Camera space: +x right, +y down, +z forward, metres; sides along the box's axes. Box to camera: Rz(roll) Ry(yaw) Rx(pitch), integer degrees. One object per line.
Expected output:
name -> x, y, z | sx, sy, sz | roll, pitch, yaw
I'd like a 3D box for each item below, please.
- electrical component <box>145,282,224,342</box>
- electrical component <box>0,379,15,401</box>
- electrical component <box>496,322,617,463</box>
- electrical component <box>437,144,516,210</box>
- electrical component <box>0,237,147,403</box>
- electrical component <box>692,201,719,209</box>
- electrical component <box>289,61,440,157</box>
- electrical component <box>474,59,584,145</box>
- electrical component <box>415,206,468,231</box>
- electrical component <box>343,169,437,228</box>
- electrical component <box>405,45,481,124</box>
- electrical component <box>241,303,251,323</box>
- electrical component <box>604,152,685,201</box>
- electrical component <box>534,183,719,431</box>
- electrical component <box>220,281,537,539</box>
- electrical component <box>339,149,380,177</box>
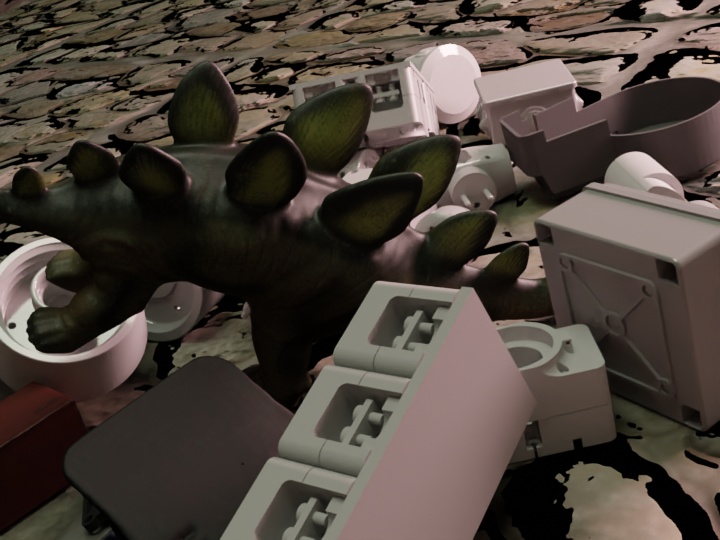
electrical component -> -0.149, -0.007, 0.820 | 0.108, 0.108, 0.060 | 0, 22, 29
electrical component -> -0.229, 0.059, 0.780 | 0.113, 0.057, 0.078 | -28, 27, -26
electrical component -> 0.088, 0.066, 0.588 | 0.089, 0.055, 0.050 | -13, 24, 4
electrical component -> 0.090, -0.069, 0.890 | 0.077, 0.043, 0.079 | -15, 24, -1
electrical component -> -0.196, 0.027, 0.715 | 0.108, 0.060, 0.108 | 6, 55, -8
electrical component -> 0.232, -0.011, 0.687 | 0.043, 0.043, 0.081 | -17, 24, -4
electrical component -> 0.012, -0.139, 0.995 | 0.105, 0.060, 0.186 | -10, 0, 10
electrical component -> 0.162, -0.161, 1.040 | 0.100, 0.048, 0.099 | -12, 24, 5
electrical component -> 0.071, -0.029, 0.816 | 0.048, 0.048, 0.062 | -2, 20, 25
electrical component -> 0.009, -0.034, 0.844 | 0.078, 0.057, 0.113 | -2, 27, 27
electrical component -> 0.082, -0.193, 1.117 | 0.080, 0.080, 0.051 | -28, 22, -26
electrical component -> -0.063, -0.001, 0.775 | 0.078, 0.057, 0.058 | -42, 17, 16
electrical component -> 0.213, -0.054, 0.789 | 0.043, 0.043, 0.081 | -15, 24, -1
electrical component -> 0.159, 0.017, 0.590 | 0.056, 0.108, 0.109 | -30, 28, -24
electrical component -> 0.011, 0.090, 0.486 | 0.062, 0.089, 0.150 | 6, 52, 38
electrical component -> -0.009, -0.076, 0.951 | 0.047, 0.055, 0.055 | -6, 26, 28
